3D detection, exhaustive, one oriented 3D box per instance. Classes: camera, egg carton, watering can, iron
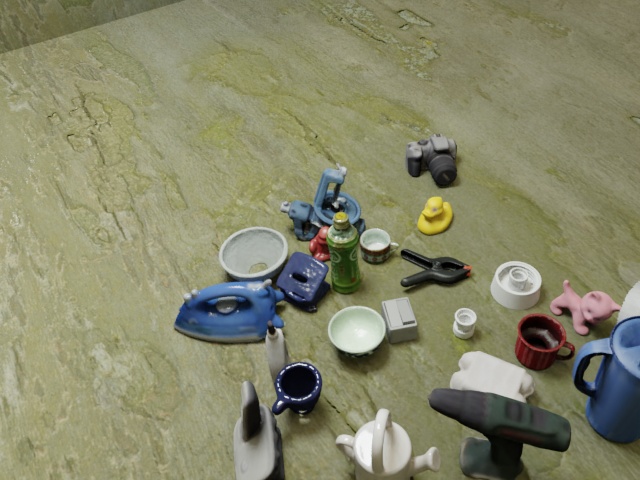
[{"bbox_3d":[0.316,-0.221,1.582,0.143,0.101,0.136,-7,46,-1],"label":"camera"},{"bbox_3d":[0.334,0.284,1.113,0.150,0.069,0.107,19,51,23],"label":"egg carton"},{"bbox_3d":[0.114,0.359,0.976,0.173,0.194,0.101,-7,46,0],"label":"watering can"},{"bbox_3d":[-0.211,0.143,1.258,0.258,0.142,0.118,-5,46,1],"label":"iron"}]

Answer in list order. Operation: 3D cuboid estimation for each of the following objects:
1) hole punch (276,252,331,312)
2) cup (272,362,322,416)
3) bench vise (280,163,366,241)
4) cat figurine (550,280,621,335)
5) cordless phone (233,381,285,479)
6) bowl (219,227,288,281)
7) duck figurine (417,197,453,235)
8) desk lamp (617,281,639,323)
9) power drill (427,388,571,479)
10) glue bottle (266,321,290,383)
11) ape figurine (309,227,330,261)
[{"bbox_3d":[-0.038,0.095,1.320,0.108,0.091,0.101,23,53,26],"label":"hole punch"},{"bbox_3d":[-0.046,0.308,1.112,0.091,0.095,0.118,27,55,29],"label":"cup"},{"bbox_3d":[0.005,-0.085,1.400,0.207,0.220,0.121,-9,46,-3],"label":"bench vise"},{"bbox_3d":[0.558,0.133,1.201,0.067,0.118,0.127,-30,50,-21],"label":"cat figurine"},{"bbox_3d":[-0.121,0.349,1.018,0.094,0.185,0.147,-12,46,-5],"label":"cordless phone"},{"bbox_3d":[-0.156,0.050,1.389,0.167,0.075,0.167,-3,46,3],"label":"bowl"},{"bbox_3d":[0.293,-0.073,1.452,0.105,0.086,0.077,-34,52,-24],"label":"duck figurine"},{"bbox_3d":[0.650,0.198,1.061,0.118,0.214,0.202,-32,51,-23],"label":"desk lamp"},{"bbox_3d":[0.294,0.332,0.974,0.229,0.209,0.075,5,47,11],"label":"power drill"},{"bbox_3d":[-0.088,0.216,1.152,0.037,0.173,0.078,-4,46,2],"label":"glue bottle"},{"bbox_3d":[0.013,0.005,1.402,0.077,0.092,0.076,21,52,24],"label":"ape figurine"}]
